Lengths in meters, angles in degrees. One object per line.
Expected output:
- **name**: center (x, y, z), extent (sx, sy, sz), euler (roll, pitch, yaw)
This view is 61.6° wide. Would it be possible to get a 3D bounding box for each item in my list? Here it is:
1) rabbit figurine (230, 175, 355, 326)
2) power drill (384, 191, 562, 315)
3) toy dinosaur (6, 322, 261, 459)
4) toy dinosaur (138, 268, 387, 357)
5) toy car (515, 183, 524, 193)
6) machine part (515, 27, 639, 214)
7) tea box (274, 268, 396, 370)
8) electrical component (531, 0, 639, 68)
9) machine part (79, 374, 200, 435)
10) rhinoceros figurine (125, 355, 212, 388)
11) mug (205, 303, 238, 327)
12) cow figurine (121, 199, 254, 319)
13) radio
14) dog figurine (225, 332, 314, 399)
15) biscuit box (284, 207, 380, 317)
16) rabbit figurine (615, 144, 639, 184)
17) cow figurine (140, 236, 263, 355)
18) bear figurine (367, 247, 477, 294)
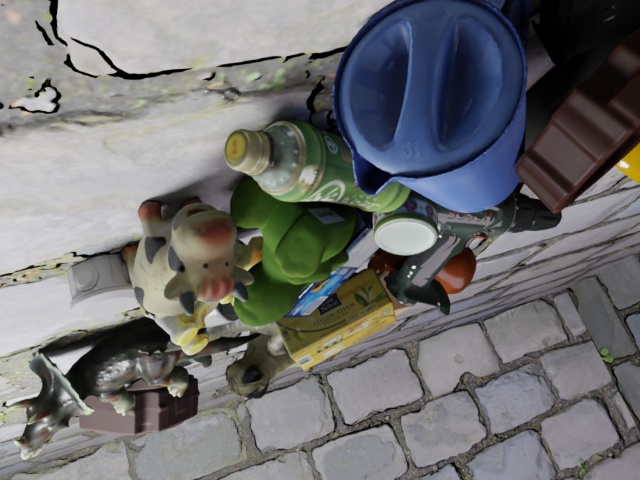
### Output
- **rabbit figurine**: center (-0.041, 0.015, 0.602), extent (0.159, 0.121, 0.170), euler (-26, 150, -59)
- **power drill**: center (0.200, 0.012, 0.762), extent (0.232, 0.086, 0.207), euler (13, 131, -18)
- **toy dinosaur**: center (-0.303, 0.199, 0.883), extent (0.405, 0.131, 0.192), euler (-26, 157, -9)
- **toy dinosaur**: center (-0.059, 0.107, 0.898), extent (0.471, 0.105, 0.198), euler (-24, 156, -18)
- **toy car**: center (0.271, -0.069, 0.816), extent (0.089, 0.053, 0.202), euler (-12, 161, -14)
- **machine part**: center (0.237, -0.101, 0.433), extent (0.179, 0.056, 0.179), euler (-38, 163, -14)
- **tea box**: center (0.026, 0.122, 0.821), extent (0.170, 0.068, 0.098), euler (-28, 153, -4)
- **electrical component**: center (0.218, -0.198, 0.383), extent (0.115, 0.058, 0.134), euler (-26, 161, 12)
- **machine part**: center (-0.364, 0.326, 1.087), extent (0.202, 0.087, 0.201), euler (0, 178, 20)
- **rhinoceros figurine**: center (-0.300, 0.232, 1.034), extent (0.190, 0.073, 0.112), euler (-20, 163, -2)
- **mug**: center (-0.178, 0.086, 0.743), extent (0.107, 0.081, 0.109), euler (-21, 160, 22)
- **cow figurine**: center (-0.137, 0.026, 0.536), extent (0.085, 0.127, 0.195), euler (-11, 162, -35)
- **radio**: center (0.301, -0.150, 0.586), extent (0.131, 0.073, 0.229), euler (-9, 160, -33)
- **dog figurine**: center (-0.121, 0.210, 1.021), extent (0.190, 0.121, 0.173), euler (-12, -162, -43)
- **biscuit box**: center (0.008, 0.026, 0.719), extent (0.059, 0.063, 0.202), euler (7, 137, -44)
- **rabbit figurine**: center (0.427, -0.149, 0.638), extent (0.122, 0.162, 0.173), euler (12, 127, -38)
- **cow figurine**: center (-0.137, 0.048, 0.659), extent (0.167, 0.098, 0.068), euler (-48, 158, -12)
- **bear figurine**: center (0.160, 0.025, 0.902), extent (0.196, 0.120, 0.132), euler (17, -170, -22)
